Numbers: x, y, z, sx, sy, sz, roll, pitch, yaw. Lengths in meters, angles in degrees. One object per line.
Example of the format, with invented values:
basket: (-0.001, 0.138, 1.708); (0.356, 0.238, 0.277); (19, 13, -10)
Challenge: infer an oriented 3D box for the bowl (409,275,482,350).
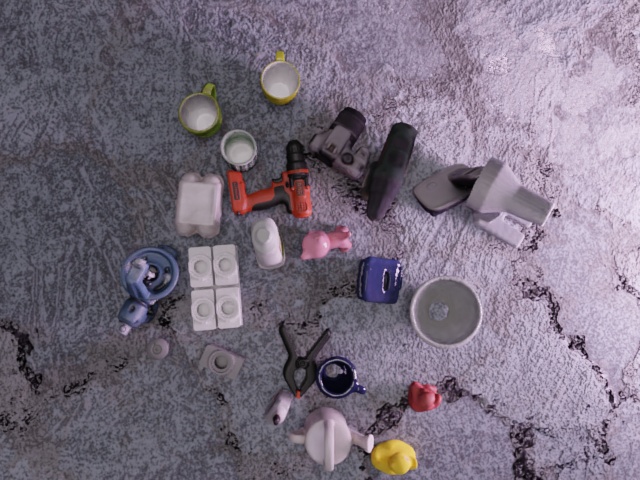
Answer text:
bowl: (0.281, 0.165, 1.321); (0.167, 0.074, 0.167); (0, 86, -3)

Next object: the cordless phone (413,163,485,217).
cordless phone: (0.299, -0.123, 1.286); (0.147, 0.185, 0.094); (-32, 88, -5)

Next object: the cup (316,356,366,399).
cup: (0.046, 0.309, 1.288); (0.118, 0.095, 0.092); (26, 85, -1)

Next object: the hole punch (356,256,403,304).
hole punch: (0.140, 0.090, 1.310); (0.101, 0.091, 0.109); (5, 86, -3)

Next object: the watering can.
watering can: (0.025, 0.428, 1.229); (0.173, 0.194, 0.101); (-19, 87, -4)

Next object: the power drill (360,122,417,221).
power drill: (0.145, -0.138, 1.267); (0.075, 0.208, 0.230); (20, 85, -1)

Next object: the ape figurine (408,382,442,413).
ape figurine: (0.237, 0.358, 1.297); (0.076, 0.092, 0.078); (-42, 89, -5)

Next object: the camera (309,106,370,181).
camera: (0.063, -0.230, 1.322); (0.143, 0.100, 0.137); (32, 85, 0)

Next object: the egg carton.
egg carton: (-0.276, -0.080, 1.309); (0.107, 0.069, 0.150); (4, 86, -3)

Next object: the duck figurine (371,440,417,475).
duck figurine: (0.169, 0.497, 1.286); (0.104, 0.086, 0.077); (3, 86, -3)

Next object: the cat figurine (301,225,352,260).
cat figurine: (0.012, 0.005, 1.295); (0.128, 0.117, 0.067); (-16, 87, -4)

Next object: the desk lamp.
desk lamp: (0.414, -0.082, 1.275); (0.203, 0.213, 0.118); (30, 85, -1)

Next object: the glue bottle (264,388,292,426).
glue bottle: (-0.091, 0.371, 1.237); (0.037, 0.173, 0.078); (32, 85, 0)

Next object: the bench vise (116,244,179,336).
bench vise: (-0.371, 0.107, 1.215); (0.121, 0.219, 0.207); (7, 86, -2)
